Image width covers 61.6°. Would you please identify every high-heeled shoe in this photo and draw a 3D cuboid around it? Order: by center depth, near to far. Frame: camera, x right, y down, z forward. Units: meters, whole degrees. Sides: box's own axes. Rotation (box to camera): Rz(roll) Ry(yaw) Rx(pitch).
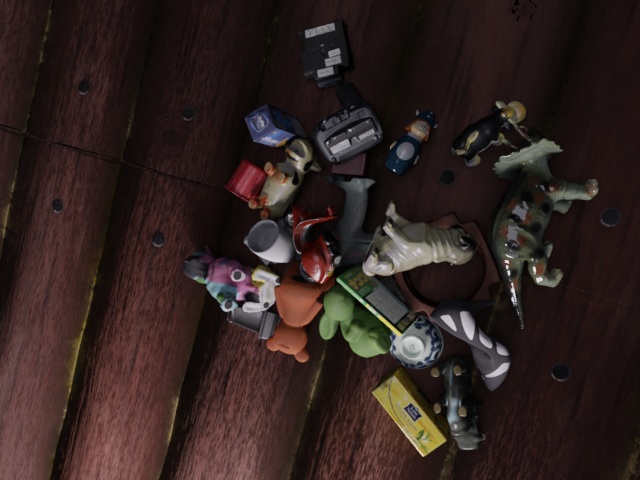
[{"bbox_3d":[0.298,0.222,1.085,0.145,0.086,0.248,-16,110,-14],"label":"high-heeled shoe"}]

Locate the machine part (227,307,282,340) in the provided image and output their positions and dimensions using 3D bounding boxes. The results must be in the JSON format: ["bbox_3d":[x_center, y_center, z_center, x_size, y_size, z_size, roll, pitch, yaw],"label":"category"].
[{"bbox_3d":[-0.163,0.195,1.302,0.139,0.039,0.084,17,101,15],"label":"machine part"}]

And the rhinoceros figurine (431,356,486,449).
[{"bbox_3d":[0.294,0.341,1.131,0.073,0.112,0.190,-16,74,33],"label":"rhinoceros figurine"}]

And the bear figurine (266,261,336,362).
[{"bbox_3d":[-0.047,0.168,1.240,0.120,0.132,0.195,15,114,19],"label":"bear figurine"}]

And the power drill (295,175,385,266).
[{"bbox_3d":[0.046,-0.042,1.206,0.232,0.086,0.207,4,91,24],"label":"power drill"}]

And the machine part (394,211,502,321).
[{"bbox_3d":[0.264,0.056,1.143,0.201,0.087,0.201,-24,82,16],"label":"machine part"}]

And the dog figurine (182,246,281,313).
[{"bbox_3d":[-0.220,0.085,1.290,0.219,0.191,0.108,26,104,50],"label":"dog figurine"}]

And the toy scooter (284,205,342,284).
[{"bbox_3d":[-0.002,-0.003,1.154,0.135,0.075,0.184,-30,77,39],"label":"toy scooter"}]

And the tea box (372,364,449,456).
[{"bbox_3d":[0.198,0.364,1.161,0.068,0.098,0.170,-43,81,14],"label":"tea box"}]

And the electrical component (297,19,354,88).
[{"bbox_3d":[0.014,-0.420,1.227,0.115,0.058,0.134,-7,89,19],"label":"electrical component"}]

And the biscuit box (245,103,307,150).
[{"bbox_3d":[-0.094,-0.245,1.186,0.063,0.202,0.059,-25,86,17],"label":"biscuit box"}]

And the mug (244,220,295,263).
[{"bbox_3d":[-0.112,0.014,1.220,0.110,0.107,0.081,-8,62,29],"label":"mug"}]

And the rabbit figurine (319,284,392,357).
[{"bbox_3d":[0.070,0.163,1.181,0.170,0.121,0.159,48,141,-13],"label":"rabbit figurine"}]

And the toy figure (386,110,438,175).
[{"bbox_3d":[0.204,-0.215,1.174,0.064,0.058,0.154,29,99,-24],"label":"toy figure"}]

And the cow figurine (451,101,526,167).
[{"bbox_3d":[0.347,-0.229,1.106,0.167,0.098,0.068,-42,73,14],"label":"cow figurine"}]

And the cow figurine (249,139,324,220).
[{"bbox_3d":[-0.070,-0.139,1.227,0.086,0.127,0.194,37,112,28],"label":"cow figurine"}]

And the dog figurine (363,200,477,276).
[{"bbox_3d":[0.197,0.031,1.077,0.191,0.121,0.172,24,132,-1],"label":"dog figurine"}]

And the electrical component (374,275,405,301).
[{"bbox_3d":[0.149,0.107,1.211,0.063,0.021,0.094,-34,80,14],"label":"electrical component"}]

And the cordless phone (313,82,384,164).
[{"bbox_3d":[0.046,-0.271,1.188,0.147,0.088,0.184,-27,56,7],"label":"cordless phone"}]

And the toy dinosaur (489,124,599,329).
[{"bbox_3d":[0.399,-0.039,1.052,0.192,0.131,0.404,19,89,-4],"label":"toy dinosaur"}]
